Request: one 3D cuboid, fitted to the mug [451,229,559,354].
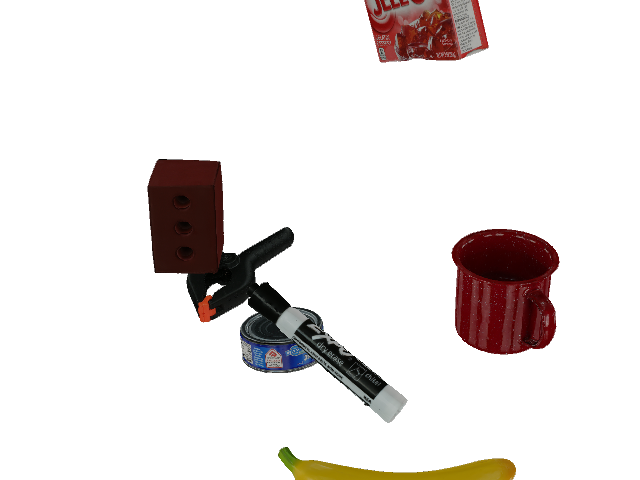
[{"bbox_3d":[0.168,0.053,0.944,0.093,0.081,0.117,-17,34,-24],"label":"mug"}]

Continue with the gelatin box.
[{"bbox_3d":[0.064,-0.156,0.698,0.030,0.073,0.089,-26,21,-27],"label":"gelatin box"}]

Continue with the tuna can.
[{"bbox_3d":[-0.038,0.099,1.077,0.086,0.034,0.086,-4,21,2],"label":"tuna can"}]

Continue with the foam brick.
[{"bbox_3d":[-0.106,-0.020,0.850,0.053,0.078,0.051,0,26,2],"label":"foam brick"}]

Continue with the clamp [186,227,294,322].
[{"bbox_3d":[-0.098,0.030,1.253,0.120,0.039,0.171,-2,41,10],"label":"clamp"}]

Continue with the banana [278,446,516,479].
[{"bbox_3d":[0.066,0.193,0.853,0.197,0.037,0.069,6,38,-6],"label":"banana"}]

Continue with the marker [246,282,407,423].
[{"bbox_3d":[0.001,0.067,0.659,0.121,0.020,0.020,39,11,14],"label":"marker"}]
